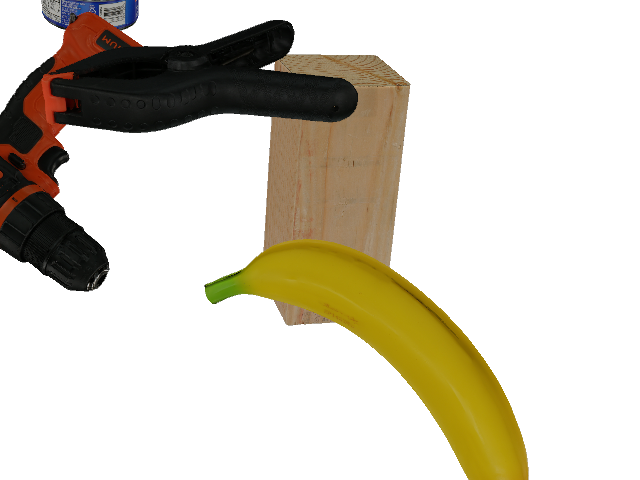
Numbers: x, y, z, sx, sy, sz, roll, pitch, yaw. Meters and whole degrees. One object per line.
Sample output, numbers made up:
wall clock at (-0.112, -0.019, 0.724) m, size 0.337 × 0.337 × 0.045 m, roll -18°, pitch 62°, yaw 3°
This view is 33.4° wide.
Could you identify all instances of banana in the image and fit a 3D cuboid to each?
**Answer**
banana at (0.038, 0.057, 0.536) m, size 0.198 × 0.070 × 0.037 m, roll 37°, pitch 28°, yaw 4°

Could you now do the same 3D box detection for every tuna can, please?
tuna can at (-0.203, -0.214, 0.941) m, size 0.086 × 0.034 × 0.086 m, roll 5°, pitch 33°, yaw -4°

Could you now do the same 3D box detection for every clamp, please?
clamp at (-0.073, -0.097, 0.620) m, size 0.171 × 0.039 × 0.120 m, roll -3°, pitch 25°, yaw -12°

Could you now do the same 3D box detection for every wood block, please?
wood block at (0.009, -0.043, 0.888) m, size 0.090 × 0.206 × 0.091 m, roll -3°, pitch 25°, yaw -16°

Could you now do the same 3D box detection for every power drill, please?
power drill at (-0.187, -0.071, 0.792) m, size 0.184 × 0.187 × 0.057 m, roll 36°, pitch -27°, yaw 9°
